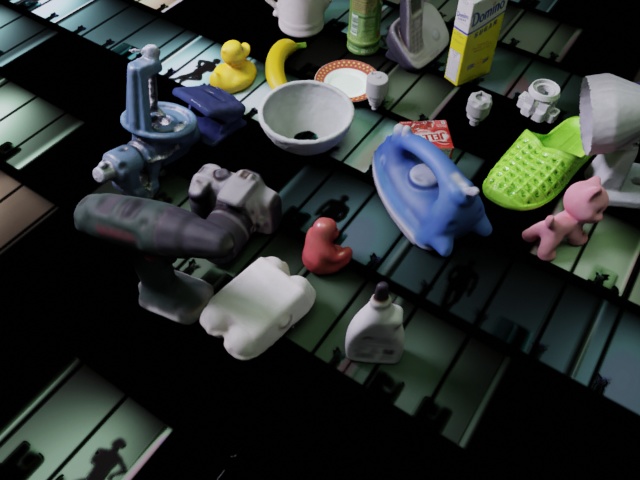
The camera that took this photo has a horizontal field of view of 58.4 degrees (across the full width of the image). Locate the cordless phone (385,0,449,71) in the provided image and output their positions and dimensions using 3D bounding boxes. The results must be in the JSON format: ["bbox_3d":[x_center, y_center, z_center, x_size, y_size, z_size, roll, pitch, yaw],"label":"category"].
[{"bbox_3d":[0.200,-0.445,1.129,0.094,0.185,0.148,31,59,21],"label":"cordless phone"}]

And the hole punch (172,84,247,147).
[{"bbox_3d":[-0.197,-0.240,1.028,0.108,0.091,0.101,34,60,23],"label":"hole punch"}]

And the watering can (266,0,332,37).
[{"bbox_3d":[-0.033,-0.535,1.187,0.173,0.194,0.100,-21,56,-16],"label":"watering can"}]

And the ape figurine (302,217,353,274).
[{"bbox_3d":[0.008,0.003,0.847,0.076,0.092,0.077,-26,57,-19],"label":"ape figurine"}]

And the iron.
[{"bbox_3d":[0.160,-0.104,0.898,0.119,0.141,0.257,-25,57,-18],"label":"iron"}]

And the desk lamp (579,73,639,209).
[{"bbox_3d":[0.489,-0.158,0.899,0.203,0.214,0.118,6,53,4],"label":"desk lamp"}]

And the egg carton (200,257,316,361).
[{"bbox_3d":[-0.083,0.093,0.791,0.107,0.069,0.150,35,60,23],"label":"egg carton"}]

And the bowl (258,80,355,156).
[{"bbox_3d":[-0.023,-0.204,1.013,0.167,0.075,0.167,0,53,0],"label":"bowl"}]

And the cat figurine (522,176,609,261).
[{"bbox_3d":[0.383,-0.042,0.870,0.128,0.118,0.067,-25,57,-18],"label":"cat figurine"}]

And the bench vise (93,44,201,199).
[{"bbox_3d":[-0.269,-0.177,0.898,0.121,0.220,0.207,11,54,8],"label":"bench vise"}]

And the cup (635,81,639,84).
[{"bbox_3d":[0.587,-0.213,1.016,0.117,0.095,0.092,38,61,25],"label":"cup"}]

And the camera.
[{"bbox_3d":[-0.147,-0.041,0.872,0.143,0.101,0.137,21,55,14],"label":"camera"}]

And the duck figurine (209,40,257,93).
[{"bbox_3d":[-0.171,-0.342,1.108,0.077,0.086,0.105,36,61,24],"label":"duck figurine"}]

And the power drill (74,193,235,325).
[{"bbox_3d":[-0.204,0.023,0.755,0.229,0.208,0.076,18,55,13],"label":"power drill"}]

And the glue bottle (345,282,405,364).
[{"bbox_3d":[0.073,0.103,0.721,0.078,0.173,0.037,5,53,4],"label":"glue bottle"}]
